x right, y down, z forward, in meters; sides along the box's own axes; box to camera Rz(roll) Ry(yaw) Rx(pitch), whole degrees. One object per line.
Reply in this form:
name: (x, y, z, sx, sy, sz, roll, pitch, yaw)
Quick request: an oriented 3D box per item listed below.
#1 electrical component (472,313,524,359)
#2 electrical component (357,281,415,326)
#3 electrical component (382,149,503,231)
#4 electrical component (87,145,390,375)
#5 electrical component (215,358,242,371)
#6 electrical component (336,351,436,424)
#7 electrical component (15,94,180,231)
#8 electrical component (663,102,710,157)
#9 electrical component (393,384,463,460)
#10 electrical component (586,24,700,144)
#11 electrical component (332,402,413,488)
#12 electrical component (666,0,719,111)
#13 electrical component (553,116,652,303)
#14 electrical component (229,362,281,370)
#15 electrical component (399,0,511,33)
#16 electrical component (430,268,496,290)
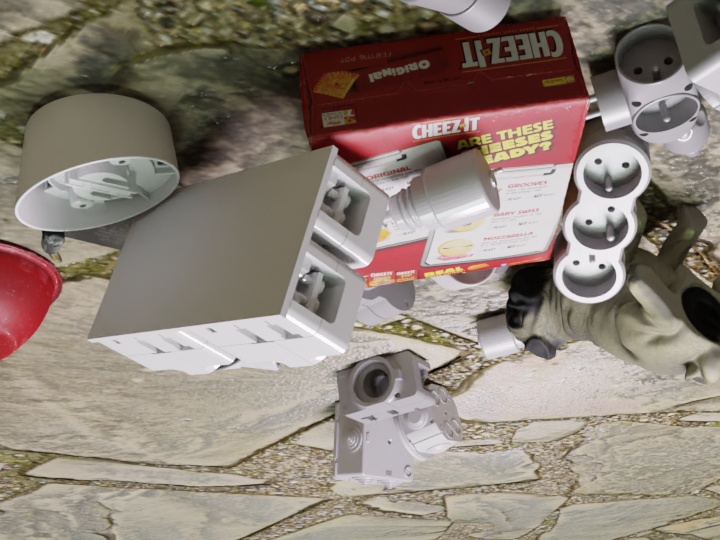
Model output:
electrical component: (0.150, 0.061, 1.049, 0.078, 0.040, 0.040, -16, 154, 16)
electrical component: (0.000, 0.000, 0.862, 0.074, 0.052, 0.138, -27, 149, 34)
electrical component: (0.046, -0.042, 0.635, 0.078, 0.040, 0.040, -19, 153, 20)
electrical component: (-0.075, 0.001, 0.658, 0.186, 0.105, 0.060, -9, 146, 44)
electrical component: (-0.116, 0.019, 0.809, 0.099, 0.064, 0.099, 1, 111, 3)
electrical component: (0.025, 0.123, 1.132, 0.089, 0.050, 0.056, -19, 153, 23)
electrical component: (-0.162, -0.063, 0.667, 0.099, 0.064, 0.099, -7, 155, -3)
electrical component: (0.227, -0.096, 0.749, 0.035, 0.035, 0.061, -18, 155, 20)
electrical component: (0.076, 0.170, 1.212, 0.051, 0.080, 0.080, -27, 149, 24)
electrical component: (0.172, -0.111, 0.687, 0.079, 0.044, 0.077, -17, 154, 14)
electrical component: (0.018, 0.198, 1.234, 0.100, 0.099, 0.048, 17, 158, -42)
electrical component: (0.241, -0.132, 0.592, 0.186, 0.105, 0.060, 12, 148, -36)
electrical component: (0.175, -0.051, 0.784, 0.052, 0.073, 0.138, 8, 126, 6)
electrical component: (-0.109, 0.074, 1.000, 0.065, 0.044, 0.044, -5, 155, 5)
electrical component: (0.050, -0.152, 0.571, 0.044, 0.044, 0.065, -26, 154, 34)
electrical component: (0.064, -0.015, 0.851, 0.079, 0.043, 0.077, 25, 175, -2)
